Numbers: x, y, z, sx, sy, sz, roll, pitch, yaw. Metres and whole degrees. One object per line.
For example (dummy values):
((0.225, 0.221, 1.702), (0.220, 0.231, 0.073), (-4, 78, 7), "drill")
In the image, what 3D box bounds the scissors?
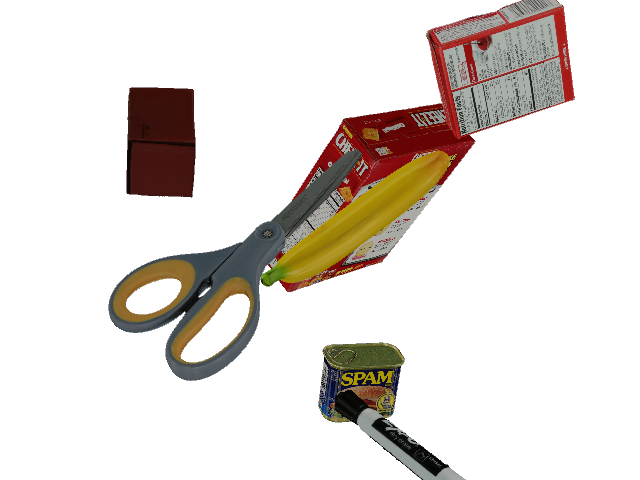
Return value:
((-0.052, 0.001, 0.635), (0.096, 0.016, 0.201), (12, 46, 17), "scissors")

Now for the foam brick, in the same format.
((-0.125, -0.078, 0.834), (0.053, 0.051, 0.078), (2, 39, -9), "foam brick")

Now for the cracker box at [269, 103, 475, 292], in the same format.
((0.048, -0.049, 1.178), (0.163, 0.072, 0.214), (-16, -30, -43), "cracker box")

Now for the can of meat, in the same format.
((0.050, 0.182, 1.361), (0.102, 0.084, 0.057), (0, 24, -17), "can of meat")

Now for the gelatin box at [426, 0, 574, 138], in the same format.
((0.122, -0.118, 0.720), (0.089, 0.073, 0.030), (-18, 37, 1), "gelatin box")

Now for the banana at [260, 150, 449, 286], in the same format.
((0.034, -0.015, 0.963), (0.198, 0.037, 0.069), (-37, 6, 3), "banana")

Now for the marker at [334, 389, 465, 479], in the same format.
((0.053, 0.141, 0.746), (0.020, 0.020, 0.121), (0, 26, -46), "marker")
